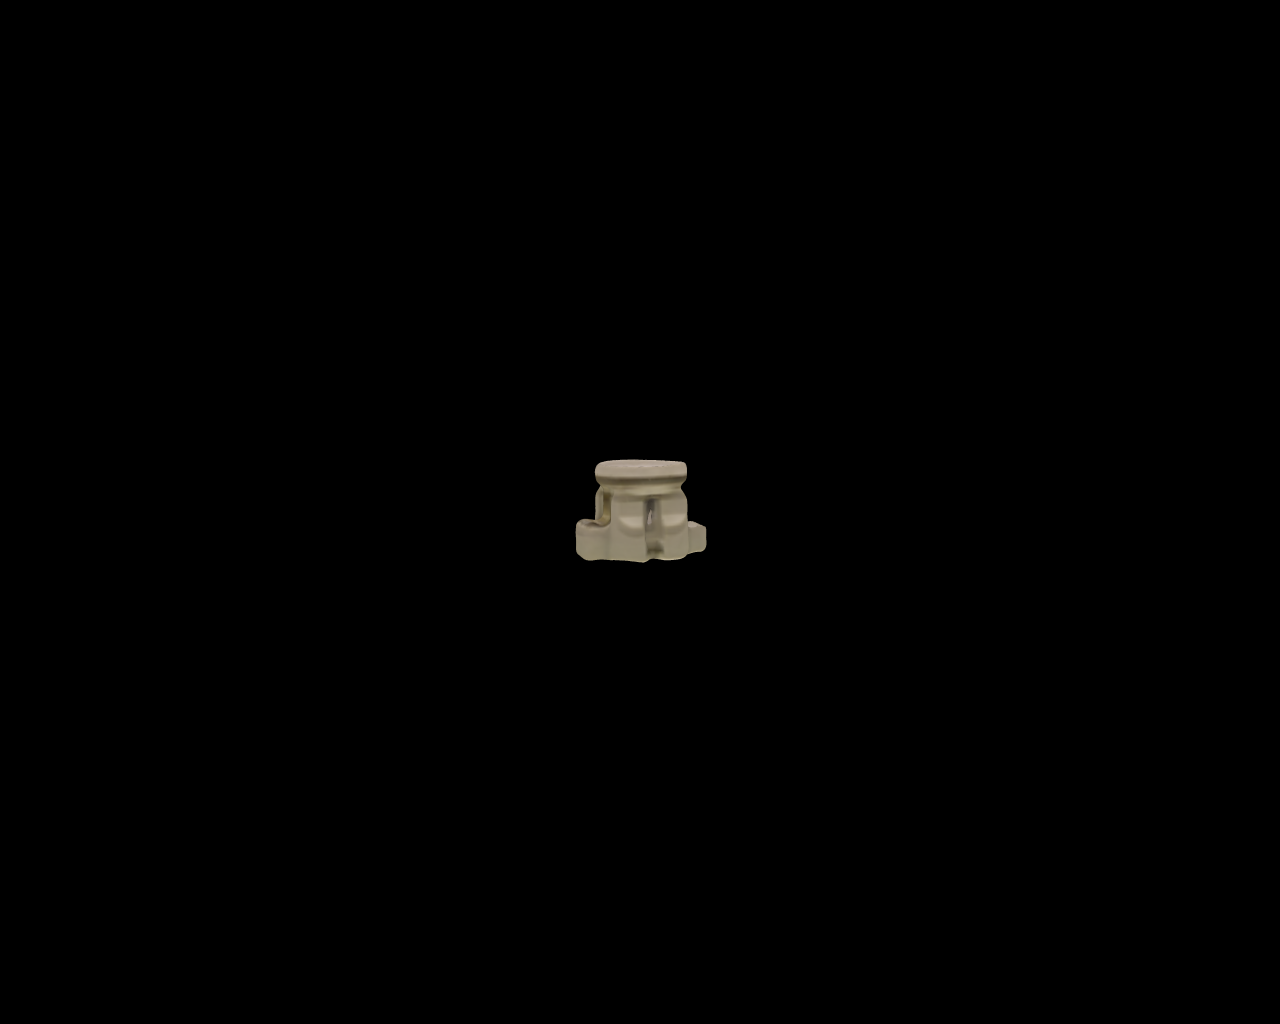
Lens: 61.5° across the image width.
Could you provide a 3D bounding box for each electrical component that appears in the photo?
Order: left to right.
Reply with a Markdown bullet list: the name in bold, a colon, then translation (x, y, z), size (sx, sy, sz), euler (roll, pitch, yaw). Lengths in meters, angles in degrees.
- **electrical component**: translation (0.001, -0.003, 0.650), size (0.078, 0.057, 0.058), euler (-2, 8, -18)
